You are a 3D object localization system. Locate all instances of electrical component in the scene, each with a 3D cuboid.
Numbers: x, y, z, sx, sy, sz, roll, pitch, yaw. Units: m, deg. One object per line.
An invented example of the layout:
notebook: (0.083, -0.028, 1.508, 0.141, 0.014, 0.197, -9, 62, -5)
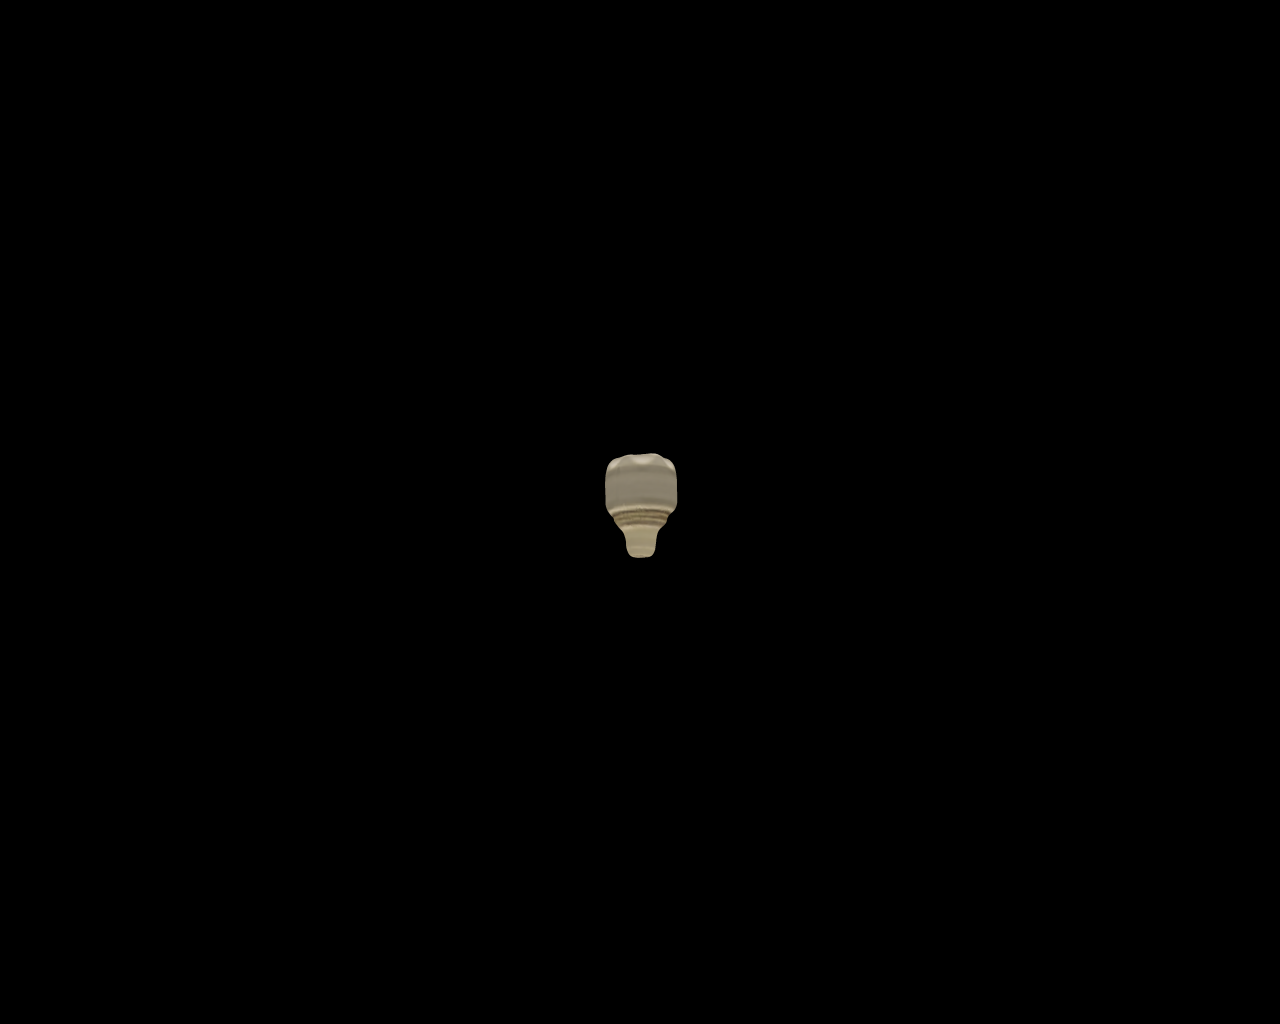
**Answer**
electrical component: (0.001, -0.003, 0.650, 0.043, 0.062, 0.043, 0, -11, 0)
